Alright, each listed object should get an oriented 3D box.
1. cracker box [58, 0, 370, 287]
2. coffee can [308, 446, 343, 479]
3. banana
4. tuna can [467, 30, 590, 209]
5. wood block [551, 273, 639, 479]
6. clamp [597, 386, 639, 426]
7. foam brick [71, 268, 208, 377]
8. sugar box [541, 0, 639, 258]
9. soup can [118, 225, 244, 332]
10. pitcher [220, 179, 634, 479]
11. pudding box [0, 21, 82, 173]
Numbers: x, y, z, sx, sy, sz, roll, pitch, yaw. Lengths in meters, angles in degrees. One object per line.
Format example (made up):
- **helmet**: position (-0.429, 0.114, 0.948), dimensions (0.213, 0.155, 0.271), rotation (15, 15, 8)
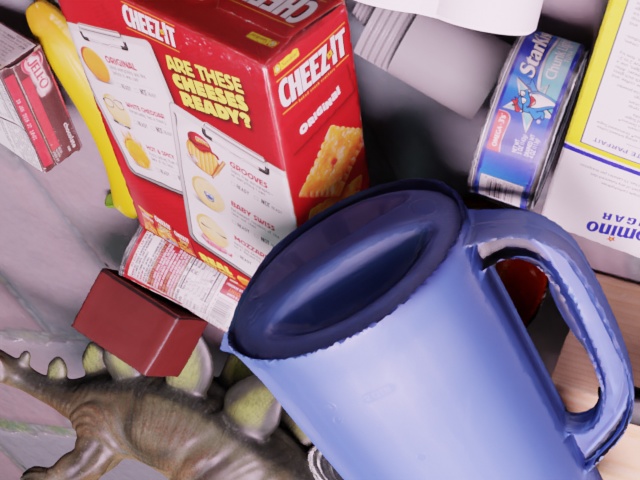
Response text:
- **cracker box**: position (-0.053, -0.064, 0.626), dimensions (0.164, 0.072, 0.214), rotation (29, 148, 29)
- **coffee can**: position (0.067, 0.110, 0.714), dimensions (0.103, 0.140, 0.103), rotation (20, 144, 15)
- **banana**: position (-0.148, -0.075, 0.736), dimensions (0.070, 0.037, 0.198), rotation (16, 143, 20)
- **tuna can**: position (0.103, -0.059, 0.525), dimensions (0.034, 0.086, 0.086), rotation (20, 144, 13)
- **wood block**: position (0.243, 0.104, 0.619), dimensions (0.206, 0.090, 0.090), rotation (16, 143, 20)
- **clamp**: position (0.266, 0.080, 0.521), dimensions (0.210, 0.036, 0.165), rotation (37, 111, 17)
- **foam brick**: position (-0.134, 0.063, 0.804), dimensions (0.078, 0.051, 0.053), rotation (29, -177, 23)
- **sugar box**: position (0.170, -0.060, 0.509), dimensions (0.093, 0.048, 0.176), rotation (22, 148, 13)
- **soup can**: position (-0.087, 0.021, 0.783), dimensions (0.102, 0.068, 0.069), rotation (29, 146, 2)
- **pitcher**: position (0.076, 0.094, 0.554), dimensions (0.242, 0.145, 0.149), rotation (56, 163, -24)
- **pudding box**: position (-0.218, -0.107, 0.722), dimensions (0.114, 0.039, 0.090), rotation (30, 148, 32)
